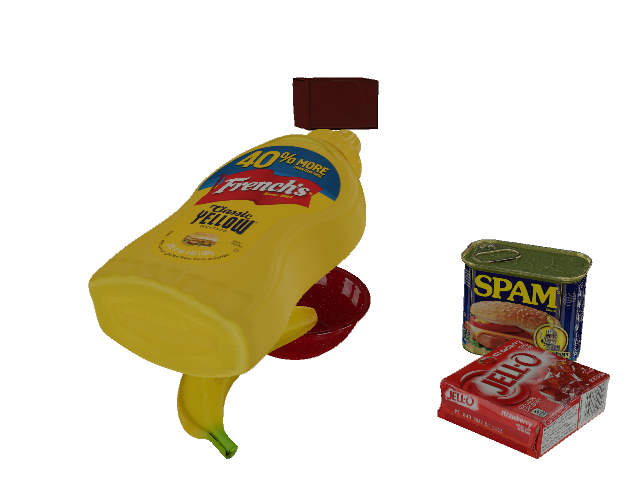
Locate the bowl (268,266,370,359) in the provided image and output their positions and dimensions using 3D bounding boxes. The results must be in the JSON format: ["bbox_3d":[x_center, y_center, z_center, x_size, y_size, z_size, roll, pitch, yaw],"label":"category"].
[{"bbox_3d":[-0.029,0.080,1.138,0.162,0.055,0.162,2,28,-1],"label":"bowl"}]

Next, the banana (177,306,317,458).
[{"bbox_3d":[-0.065,0.101,0.848,0.069,0.037,0.197,28,35,4],"label":"banana"}]

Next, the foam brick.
[{"bbox_3d":[0.015,-0.141,1.103,0.078,0.051,0.053,-3,13,-19],"label":"foam brick"}]

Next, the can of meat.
[{"bbox_3d":[0.167,0.052,0.878,0.102,0.084,0.057,9,24,23],"label":"can of meat"}]

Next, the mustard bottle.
[{"bbox_3d":[-0.030,-0.008,0.576,0.096,0.058,0.191,11,38,29],"label":"mustard bottle"}]

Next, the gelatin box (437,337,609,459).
[{"bbox_3d":[0.129,0.097,0.675,0.073,0.030,0.089,20,26,38],"label":"gelatin box"}]
